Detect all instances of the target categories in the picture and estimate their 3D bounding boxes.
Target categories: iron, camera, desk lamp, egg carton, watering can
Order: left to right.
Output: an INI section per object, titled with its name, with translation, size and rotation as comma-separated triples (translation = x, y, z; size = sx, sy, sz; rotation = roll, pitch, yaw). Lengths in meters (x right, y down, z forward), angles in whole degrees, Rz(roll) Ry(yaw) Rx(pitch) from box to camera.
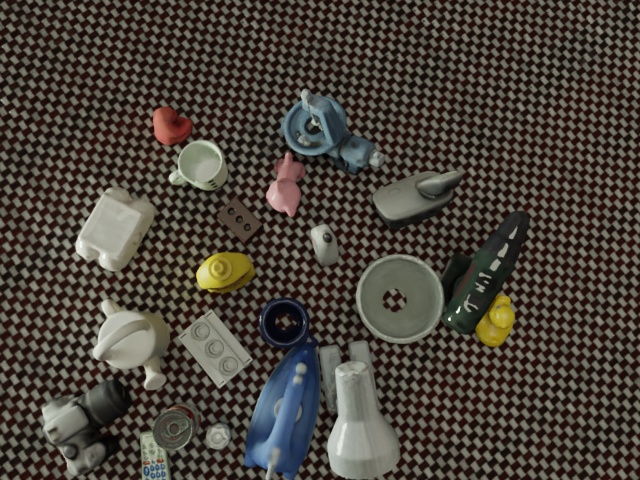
[camera]
translation = -0.404, 0.324, 1.020
size = 0.137, 0.101, 0.143
rotation = -32, 85, -7
[egg carton]
translation = -0.385, -0.021, 1.085
size = 0.107, 0.069, 0.150
rotation = 26, 82, 1
[watering can]
translation = -0.325, 0.178, 0.997
size = 0.173, 0.194, 0.101
rotation = 32, 82, 2
[iron]
translation = -0.055, 0.297, 1.021
size = 0.118, 0.141, 0.258
rotation = 16, 82, 0
[desk lamp]
translation = 0.059, 0.285, 0.992
size = 0.118, 0.213, 0.203
rotation = -9, 82, -4

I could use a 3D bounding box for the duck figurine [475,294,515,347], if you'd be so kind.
[duck figurine]
translation = 0.339, 0.152, 1.090
size = 0.077, 0.086, 0.104
rotation = 11, 82, -1

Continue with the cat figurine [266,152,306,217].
[cat figurine]
translation = -0.065, -0.104, 1.089
size = 0.067, 0.117, 0.128
rotation = 8, 82, -1

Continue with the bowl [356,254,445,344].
[bowl]
translation = 0.147, 0.113, 1.091
size = 0.167, 0.074, 0.167
rotation = 0, 82, -3

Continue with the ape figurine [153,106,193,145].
[ape figurine]
translation = -0.292, -0.229, 1.107
size = 0.078, 0.092, 0.076
rotation = 44, 82, 4

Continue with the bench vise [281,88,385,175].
[bench vise]
translation = 0.028, -0.211, 1.057
size = 0.207, 0.219, 0.121
rotation = 10, 82, -1

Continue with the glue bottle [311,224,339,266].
[glue bottle]
translation = 0.010, 0.004, 1.050
size = 0.037, 0.173, 0.078
rotation = -21, 83, -5

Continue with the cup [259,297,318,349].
[cup]
translation = -0.054, 0.161, 1.064
size = 0.117, 0.095, 0.092
rotation = 34, 82, 2

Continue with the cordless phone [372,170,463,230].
[cordless phone]
translation = 0.182, -0.089, 1.065
size = 0.147, 0.185, 0.094
rotation = -24, 84, -6

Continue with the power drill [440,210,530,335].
[power drill]
translation = 0.284, 0.061, 1.038
size = 0.075, 0.208, 0.230
rotation = 28, 82, 2
